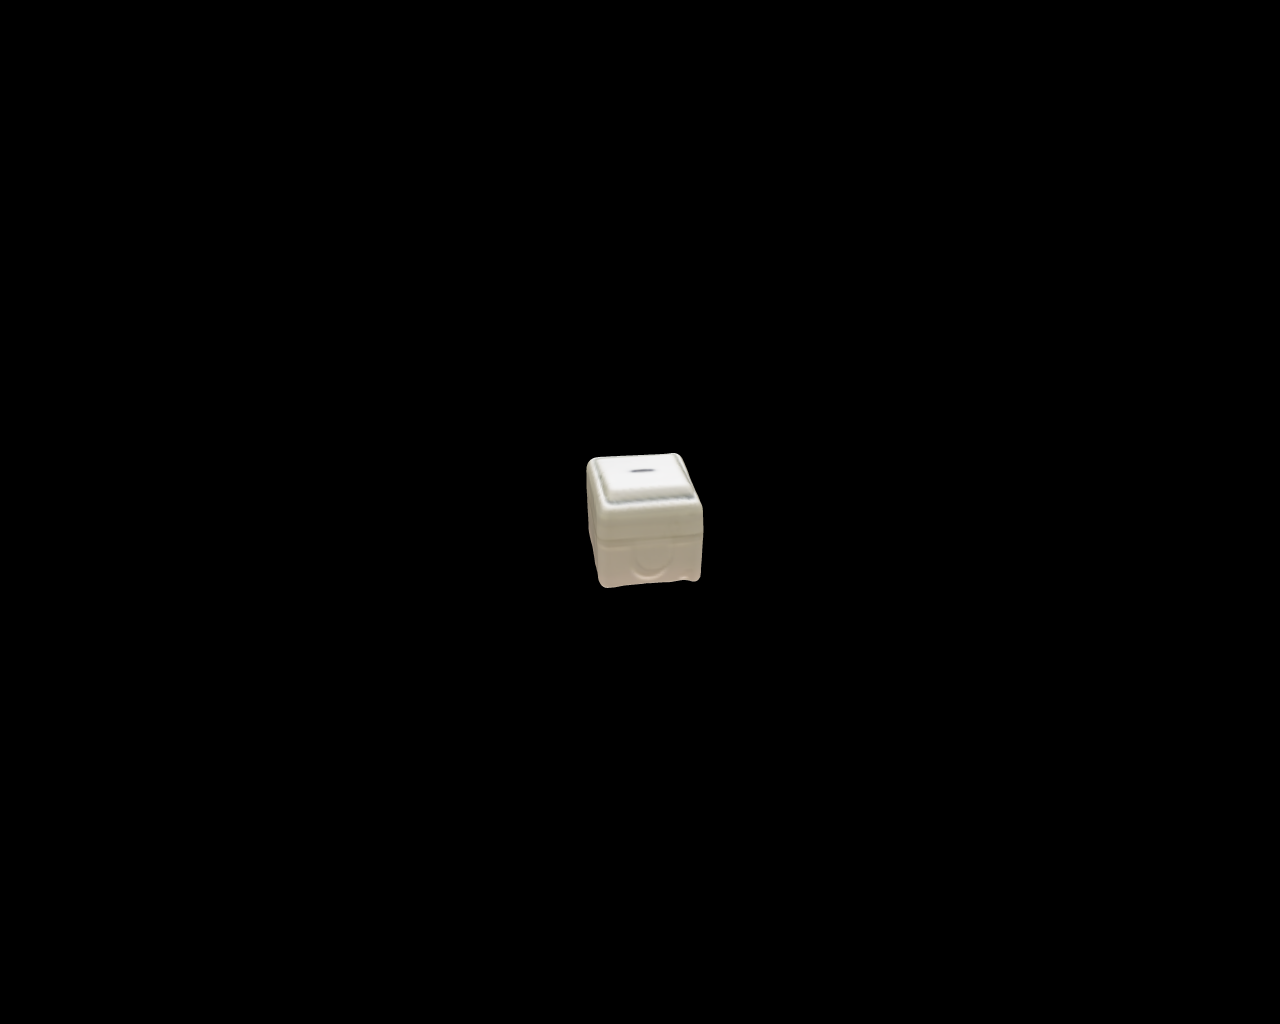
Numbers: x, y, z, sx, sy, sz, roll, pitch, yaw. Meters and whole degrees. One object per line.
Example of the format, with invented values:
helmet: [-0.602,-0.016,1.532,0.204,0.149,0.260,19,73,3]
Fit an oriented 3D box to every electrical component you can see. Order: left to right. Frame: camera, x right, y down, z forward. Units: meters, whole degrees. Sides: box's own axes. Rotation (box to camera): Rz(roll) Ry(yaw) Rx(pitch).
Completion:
electrical component: [0.001,-0.003,0.650,0.062,0.061,0.096,-3,26,-7]
